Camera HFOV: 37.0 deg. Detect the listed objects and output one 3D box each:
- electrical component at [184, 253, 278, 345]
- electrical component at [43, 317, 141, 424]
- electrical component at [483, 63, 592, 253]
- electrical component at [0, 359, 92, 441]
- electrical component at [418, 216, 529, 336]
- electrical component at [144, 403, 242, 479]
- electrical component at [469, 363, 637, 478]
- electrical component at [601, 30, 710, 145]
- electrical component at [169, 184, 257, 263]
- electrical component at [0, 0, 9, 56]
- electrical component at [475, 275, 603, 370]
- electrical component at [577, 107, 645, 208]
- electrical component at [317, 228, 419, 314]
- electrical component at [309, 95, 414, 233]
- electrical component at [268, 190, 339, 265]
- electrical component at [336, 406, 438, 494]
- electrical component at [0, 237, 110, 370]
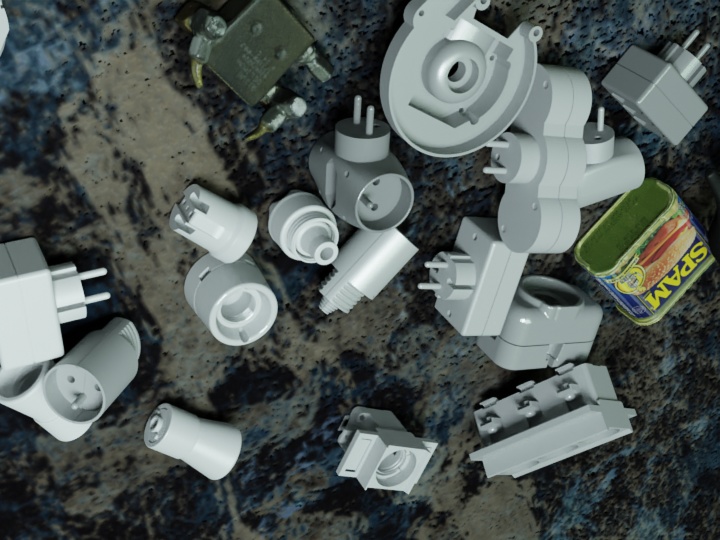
[{"bbox_3d":[-0.089,0.020,0.749,0.055,0.047,0.055,-14,125,-22],"label":"electrical component"},{"bbox_3d":[-0.172,0.063,0.716,0.043,0.081,0.043,5,114,12],"label":"electrical component"},{"bbox_3d":[0.121,-0.081,0.783,0.074,0.052,0.138,0,99,-29],"label":"electrical component"},{"bbox_3d":[-0.210,0.087,0.727,0.044,0.044,0.065,-38,135,-4],"label":"electrical component"},{"bbox_3d":[0.080,0.005,0.837,0.076,0.047,0.083,1,118,-30],"label":"electrical component"},{"bbox_3d":[-0.127,0.125,0.799,0.065,0.044,0.044,30,101,-34],"label":"electrical component"},{"bbox_3d":[0.160,0.128,0.916,0.121,0.063,0.079,-30,153,34],"label":"electrical component"},{"bbox_3d":[0.240,-0.150,0.831,0.066,0.047,0.076,33,100,-39],"label":"electrical component"},{"bbox_3d":[-0.098,-0.032,0.718,0.046,0.040,0.040,30,102,-32],"label":"electrical component"},{"bbox_3d":[-0.229,-0.133,0.571,0.080,0.051,0.080,-14,125,-22],"label":"electrical component"},{"bbox_3d":[0.151,0.043,0.897,0.095,0.053,0.059,-1,119,-29],"label":"electrical component"},{"bbox_3d":[0.178,-0.089,0.837,0.077,0.043,0.079,-19,126,-18],"label":"electrical component"},{"bbox_3d":[0.000,0.000,0.791,0.081,0.043,0.043,-47,130,4],"label":"electrical component"},{"bbox_3d":[0.001,-0.077,0.720,0.043,0.077,0.079,-11,124,-23],"label":"electrical component"},{"bbox_3d":[-0.036,-0.025,0.742,0.043,0.062,0.043,-14,125,-22],"label":"electrical component"},{"bbox_3d":[0.017,0.145,0.878,0.081,0.063,0.042,14,112,-35],"label":"electrical component"},{"bbox_3d":[-0.198,0.017,0.685,0.077,0.047,0.065,-14,125,-22],"label":"electrical component"}]
